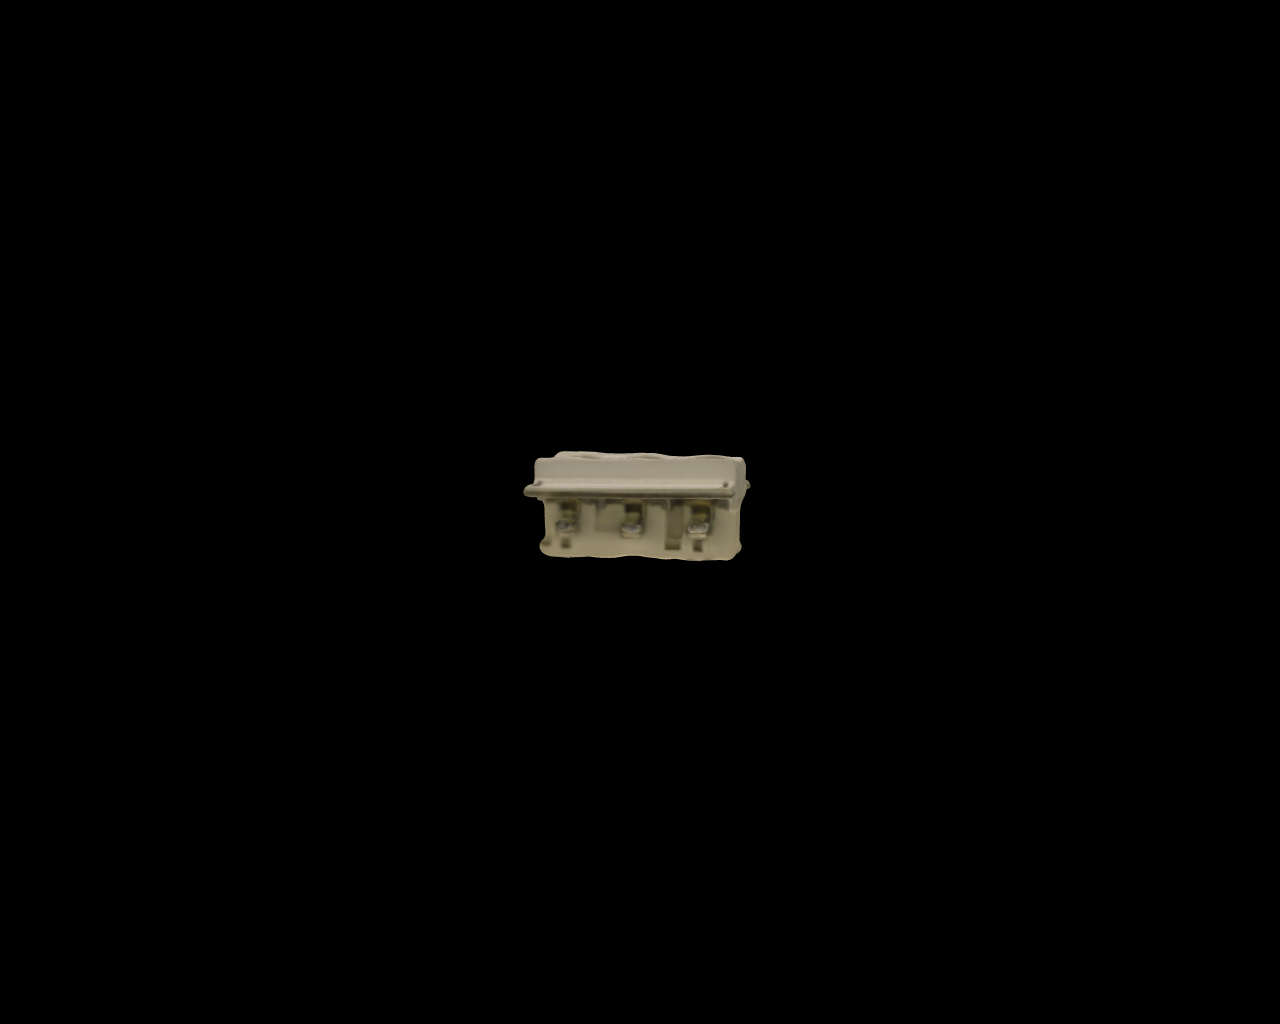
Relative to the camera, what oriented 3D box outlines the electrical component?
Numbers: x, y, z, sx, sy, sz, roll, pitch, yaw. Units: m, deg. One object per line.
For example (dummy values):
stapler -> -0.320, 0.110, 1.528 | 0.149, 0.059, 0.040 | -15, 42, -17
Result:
electrical component -> 0.001, -0.003, 0.650 | 0.121, 0.063, 0.079 | 2, 8, 14
